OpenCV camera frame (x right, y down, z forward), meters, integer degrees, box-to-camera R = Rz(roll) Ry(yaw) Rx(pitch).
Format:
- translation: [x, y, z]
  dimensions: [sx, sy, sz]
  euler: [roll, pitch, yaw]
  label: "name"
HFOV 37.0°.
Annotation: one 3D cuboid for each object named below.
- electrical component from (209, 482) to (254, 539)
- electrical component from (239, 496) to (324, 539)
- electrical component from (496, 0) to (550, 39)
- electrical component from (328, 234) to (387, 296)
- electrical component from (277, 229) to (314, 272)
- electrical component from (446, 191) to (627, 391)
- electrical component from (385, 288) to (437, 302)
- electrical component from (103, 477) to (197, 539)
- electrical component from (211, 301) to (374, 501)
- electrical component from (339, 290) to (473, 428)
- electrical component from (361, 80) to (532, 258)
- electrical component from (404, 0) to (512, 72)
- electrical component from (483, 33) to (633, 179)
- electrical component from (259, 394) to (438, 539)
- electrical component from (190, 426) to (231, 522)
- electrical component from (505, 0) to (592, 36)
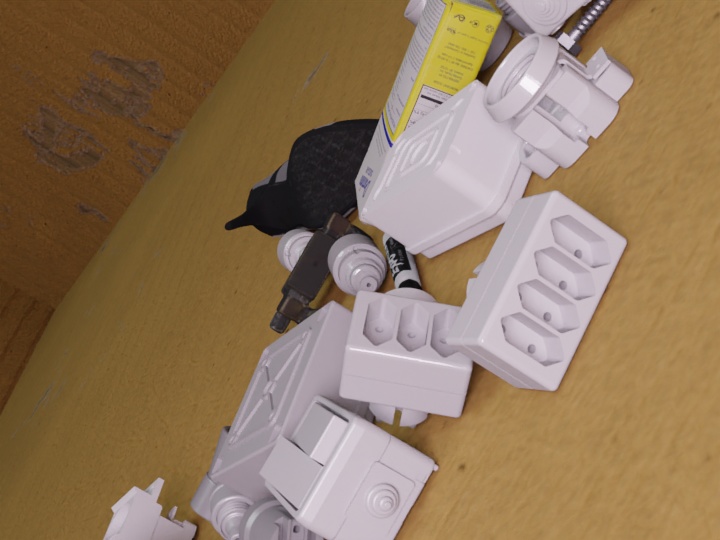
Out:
- translation: [-0.085, 0.168, 0.735]
  dimensions: [0.035, 0.035, 0.061]
  euler: [-55, 19, 10]
  label: "electrical component"
- translation: [-0.046, 0.158, 0.634]
  dimensions: [0.040, 0.040, 0.046]
  euler: [-61, 22, -12]
  label: "electrical component"
- translation: [0.117, -0.196, 0.772]
  dimensions: [0.048, 0.062, 0.048]
  euler: [-50, 18, 22]
  label: "electrical component"
- translation: [0.000, 0.000, 0.789]
  dimensions: [0.040, 0.040, 0.078]
  euler: [-55, 17, 8]
  label: "electrical component"
- translation: [-0.048, -0.014, 0.953]
  dimensions: [0.040, 0.040, 0.078]
  euler: [-58, 17, -2]
  label: "electrical component"
- translation: [0.078, 0.011, 0.532]
  dimensions: [0.083, 0.047, 0.076]
  euler: [-61, 17, -13]
  label: "electrical component"
- translation: [0.027, 0.040, 0.641]
  dimensions: [0.040, 0.040, 0.046]
  euler: [-45, 27, 37]
  label: "electrical component"
- translation: [-0.166, 0.210, 0.839]
  dimensions: [0.042, 0.064, 0.081]
  euler: [-44, 21, 40]
  label: "electrical component"
- translation: [-0.037, 0.090, 0.701]
  dimensions: [0.109, 0.056, 0.108]
  euler: [-36, 27, 52]
  label: "electrical component"
- translation: [0.024, 0.058, 0.584]
  dimensions: [0.047, 0.066, 0.076]
  euler: [-77, -4, -49]
  label: "electrical component"
- translation: [0.060, -0.062, 0.700]
  dimensions: [0.113, 0.057, 0.078]
  euler: [-28, 34, 60]
  label: "electrical component"
- translation: [0.069, -0.183, 0.858]
  dimensions: [0.079, 0.077, 0.044]
  euler: [-58, 16, -3]
  label: "electrical component"
- translation: [0.110, -0.100, 0.626]
  dimensions: [0.078, 0.057, 0.058]
  euler: [-50, 18, 25]
  label: "electrical component"
- translation: [-0.008, 0.109, 0.574]
  dimensions: [0.061, 0.061, 0.096]
  euler: [-59, 16, -7]
  label: "electrical component"
- translation: [-0.095, 0.153, 0.784]
  dimensions: [0.065, 0.044, 0.044]
  euler: [-62, 16, 3]
  label: "electrical component"
- translation: [0.144, -0.206, 0.702]
  dimensions: [0.100, 0.048, 0.099]
  euler: [-38, 9, 44]
  label: "electrical component"
